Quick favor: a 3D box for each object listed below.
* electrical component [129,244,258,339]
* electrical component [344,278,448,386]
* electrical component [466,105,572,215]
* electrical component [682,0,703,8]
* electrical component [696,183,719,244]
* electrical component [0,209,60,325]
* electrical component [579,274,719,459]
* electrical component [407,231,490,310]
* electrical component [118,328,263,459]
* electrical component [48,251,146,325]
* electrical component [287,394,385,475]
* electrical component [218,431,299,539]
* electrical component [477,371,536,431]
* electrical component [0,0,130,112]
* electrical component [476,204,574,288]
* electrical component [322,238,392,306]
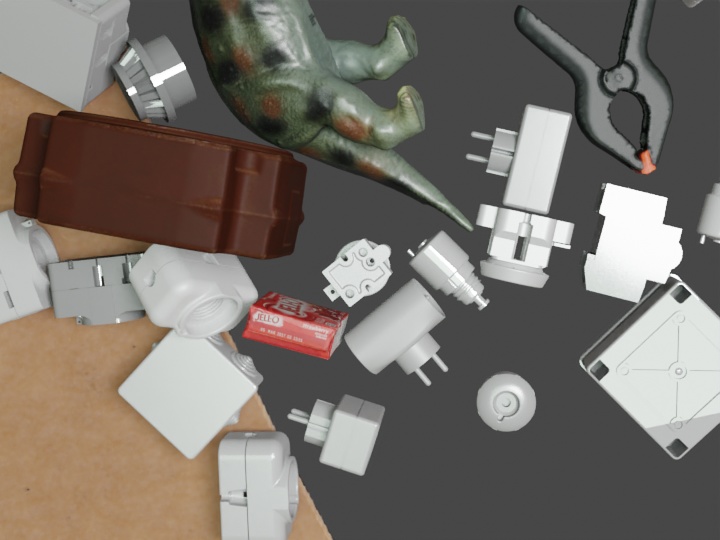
[{"bbox_3d":[-0.135,0.017,0.889,0.053,0.095,0.059,-47,59,23],"label":"electrical component"},{"bbox_3d":[0.041,0.061,0.910,0.077,0.044,0.079,-40,90,8],"label":"electrical component"},{"bbox_3d":[0.126,-0.095,0.886,0.076,0.047,0.083,13,96,5],"label":"electrical component"},{"bbox_3d":[0.270,-0.255,0.849,0.062,0.061,0.096,-39,90,8],"label":"electrical component"},{"bbox_3d":[0.302,-0.056,0.875,0.040,0.040,0.078,14,96,4],"label":"electrical component"},{"bbox_3d":[-0.299,-0.005,0.937,0.056,0.050,0.089,-19,93,8],"label":"electrical component"},{"bbox_3d":[0.257,0.078,0.884,0.108,0.056,0.109,45,98,0],"label":"electrical component"},{"bbox_3d":[0.077,0.002,0.903,0.078,0.040,0.040,45,98,0],"label":"electrical component"},{"bbox_3d":[-0.144,0.099,0.931,0.100,0.048,0.099,43,98,1],"label":"electrical component"},{"bbox_3d":[-0.216,0.016,0.930,0.089,0.050,0.055,-6,95,6],"label":"electrical component"},{"bbox_3d":[-0.024,0.133,0.913,0.077,0.066,0.047,17,97,4],"label":"electrical component"},{"bbox_3d":[-0.087,0.189,0.931,0.059,0.054,0.095,-1,95,6],"label":"electrical component"},{"bbox_3d":[0.121,0.105,0.897,0.048,0.062,0.048,1,96,6],"label":"electrical component"},{"bbox_3d":[-0.275,-0.212,0.897,0.150,0.061,0.089,27,129,3],"label":"electrical component"},{"bbox_3d":[0.132,-0.018,0.888,0.078,0.058,0.057,12,94,4],"label":"electrical component"},{"bbox_3d":[0.000,0.000,0.903,0.066,0.055,0.048,-39,90,8],"label":"electrical component"}]
